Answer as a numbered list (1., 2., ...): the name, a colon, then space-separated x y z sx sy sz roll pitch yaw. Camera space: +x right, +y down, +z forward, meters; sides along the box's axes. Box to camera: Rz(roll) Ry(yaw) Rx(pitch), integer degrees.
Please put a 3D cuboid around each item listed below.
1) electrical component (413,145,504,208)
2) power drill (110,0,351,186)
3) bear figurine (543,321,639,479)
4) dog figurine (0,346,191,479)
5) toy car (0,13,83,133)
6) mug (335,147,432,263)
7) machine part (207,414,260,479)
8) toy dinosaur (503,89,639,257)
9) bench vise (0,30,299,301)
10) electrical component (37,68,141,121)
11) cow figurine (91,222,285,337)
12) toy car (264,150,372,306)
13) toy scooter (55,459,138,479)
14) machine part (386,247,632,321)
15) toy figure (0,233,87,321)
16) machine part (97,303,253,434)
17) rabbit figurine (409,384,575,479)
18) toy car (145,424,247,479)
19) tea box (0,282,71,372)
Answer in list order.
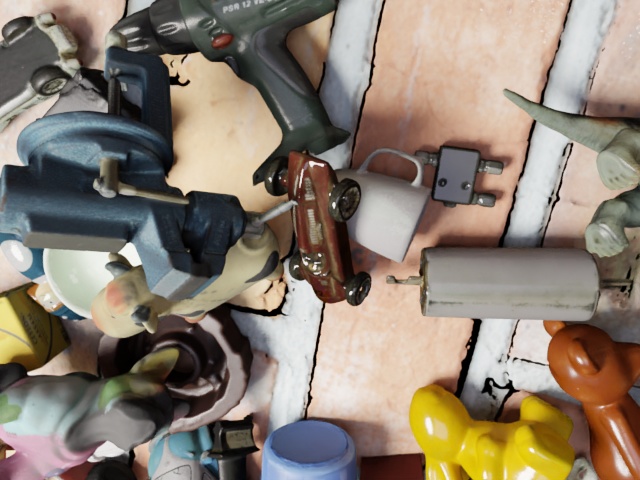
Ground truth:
1. electrical component: 0.142 -0.066 0.567 0.094 0.021 0.063 9 107 4
2. power drill: -0.075 -0.162 0.543 0.232 0.086 0.207 -22 94 10
3. bear figurine: 0.321 0.162 0.563 0.132 0.120 0.195 -19 97 8
4. dog figurine: -0.259 0.179 0.584 0.219 0.192 0.108 -13 103 -27
5. toy car: -0.344 -0.166 0.579 0.202 0.056 0.073 -29 94 12
6. mug: 0.055 -0.043 0.553 0.107 0.081 0.109 20 118 11
7. machine part: -0.099 0.281 0.632 0.039 0.084 0.139 -11 75 20
8. toy dinosaur: 0.364 -0.031 0.502 0.192 0.131 0.405 -35 86 -27
9. bench vise: -0.151 -0.074 0.464 0.224 0.129 0.240 1 67 -22
10. electrical component: -0.236 -0.099 0.584 0.115 0.058 0.134 -43 96 17
11. cow figurine: -0.131 0.038 0.537 0.195 0.127 0.085 -26 76 -12
12. toy car: -0.001 -0.002 0.532 0.089 0.053 0.201 26 150 27
13. toy scooter: -0.334 0.320 0.700 0.184 0.075 0.135 39 106 -2
14. machine part: 0.192 0.045 0.563 0.243 0.079 0.079 0 105 7
15. toy figure: -0.324 0.034 0.632 0.064 0.058 0.154 -10 110 50
16. machine part: -0.169 0.141 0.642 0.179 0.056 0.179 1 106 5
17. rabbit figurine: 0.179 0.233 0.613 0.173 0.122 0.162 25 116 14
18. toy car: -0.153 0.312 0.662 0.109 0.103 0.161 -28 98 14
19. tea box: -0.412 0.124 0.658 0.170 0.068 0.098 -20 101 11
